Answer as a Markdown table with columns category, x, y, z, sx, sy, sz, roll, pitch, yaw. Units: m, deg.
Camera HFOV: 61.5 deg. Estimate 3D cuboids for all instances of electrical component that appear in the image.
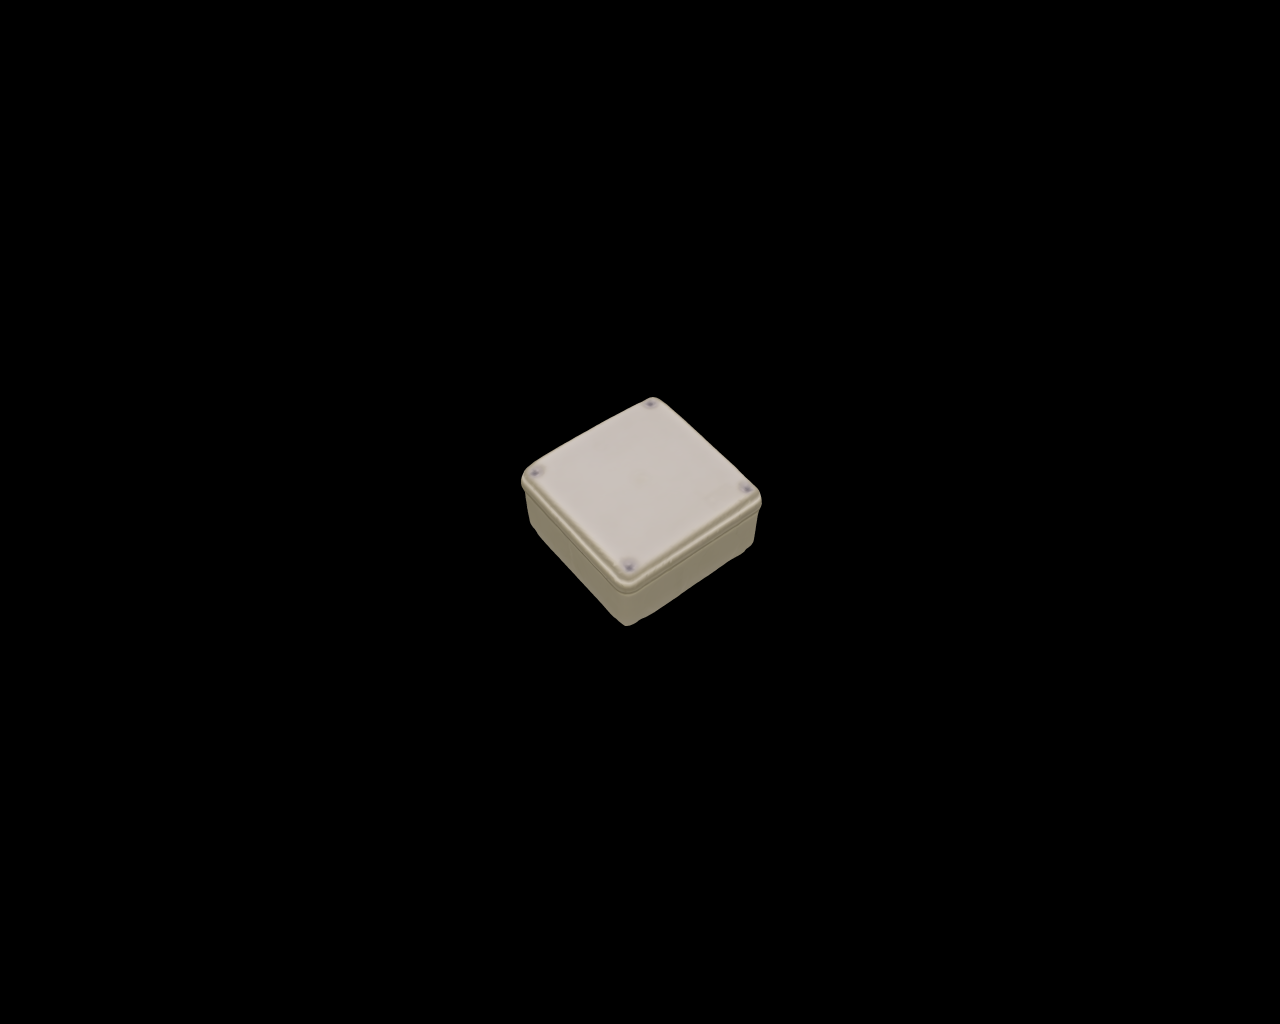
| category | x | y | z | sx | sy | sz | roll | pitch | yaw |
| --- | --- | --- | --- | --- | --- | --- | --- | --- | --- |
| electrical component | 0.001 | -0.003 | 0.650 | 0.109 | 0.109 | 0.056 | -32 | -32 | -22 |
